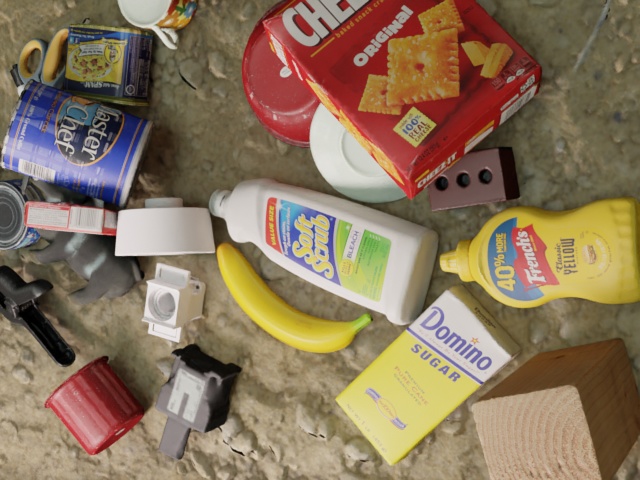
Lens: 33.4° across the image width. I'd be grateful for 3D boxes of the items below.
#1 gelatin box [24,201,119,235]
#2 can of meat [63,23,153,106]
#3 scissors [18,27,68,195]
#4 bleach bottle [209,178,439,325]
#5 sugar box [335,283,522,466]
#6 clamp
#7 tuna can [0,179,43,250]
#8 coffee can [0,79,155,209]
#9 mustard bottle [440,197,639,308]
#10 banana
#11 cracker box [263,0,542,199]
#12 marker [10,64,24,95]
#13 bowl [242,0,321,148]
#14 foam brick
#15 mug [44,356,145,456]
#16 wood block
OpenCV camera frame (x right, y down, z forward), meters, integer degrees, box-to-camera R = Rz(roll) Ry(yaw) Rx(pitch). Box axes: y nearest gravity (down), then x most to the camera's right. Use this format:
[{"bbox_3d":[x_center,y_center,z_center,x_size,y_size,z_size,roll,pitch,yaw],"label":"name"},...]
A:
[{"bbox_3d":[-0.266,-0.024,1.159,0.089,0.073,0.030,6,89,7],"label":"gelatin box"},{"bbox_3d":[-0.239,-0.198,1.202,0.102,0.057,0.084,10,99,25],"label":"can of meat"},{"bbox_3d":[-0.337,-0.156,1.244,0.096,0.016,0.202,17,84,34],"label":"scissors"},{"bbox_3d":[-0.007,0.001,1.108,0.251,0.068,0.102,18,102,26],"label":"bleach bottle"},{"bbox_3d":[0.107,0.136,1.075,0.093,0.048,0.176,48,114,14],"label":"sugar box"},{"bbox_3d":[-0.352,0.086,1.283,0.172,0.039,0.120,17,124,48],"label":"clamp"},{"bbox_3d":[-0.377,-0.031,1.301,0.086,0.033,0.086,3,97,26],"label":"tuna can"},{"bbox_3d":[-0.263,-0.104,1.168,0.140,0.103,0.103,19,106,-7],"label":"coffee can"},{"bbox_3d":[0.206,0.015,1.005,0.192,0.058,0.096,-5,95,27],"label":"mustard bottle"},{"bbox_3d":[-0.038,0.071,1.147,0.198,0.037,0.069,26,89,20],"label":"banana"},{"bbox_3d":[0.076,-0.172,1.001,0.164,0.072,0.214,-40,74,-5],"label":"cracker box"},{"bbox_3d":[-0.344,-0.154,1.279,0.020,0.020,0.121,-23,86,26],"label":"marker"},{"bbox_3d":[-0.022,-0.175,1.098,0.162,0.055,0.162,3,98,26],"label":"bowl"},{"bbox_3d":[0.146,-0.059,1.029,0.078,0.051,0.053,-9,91,27],"label":"foam brick"},{"bbox_3d":[-0.263,0.200,1.249,0.081,0.093,0.117,49,144,8],"label":"mug"},{"bbox_3d":[0.215,0.154,0.933,0.091,0.205,0.090,-15,89,27],"label":"wood block"}]
